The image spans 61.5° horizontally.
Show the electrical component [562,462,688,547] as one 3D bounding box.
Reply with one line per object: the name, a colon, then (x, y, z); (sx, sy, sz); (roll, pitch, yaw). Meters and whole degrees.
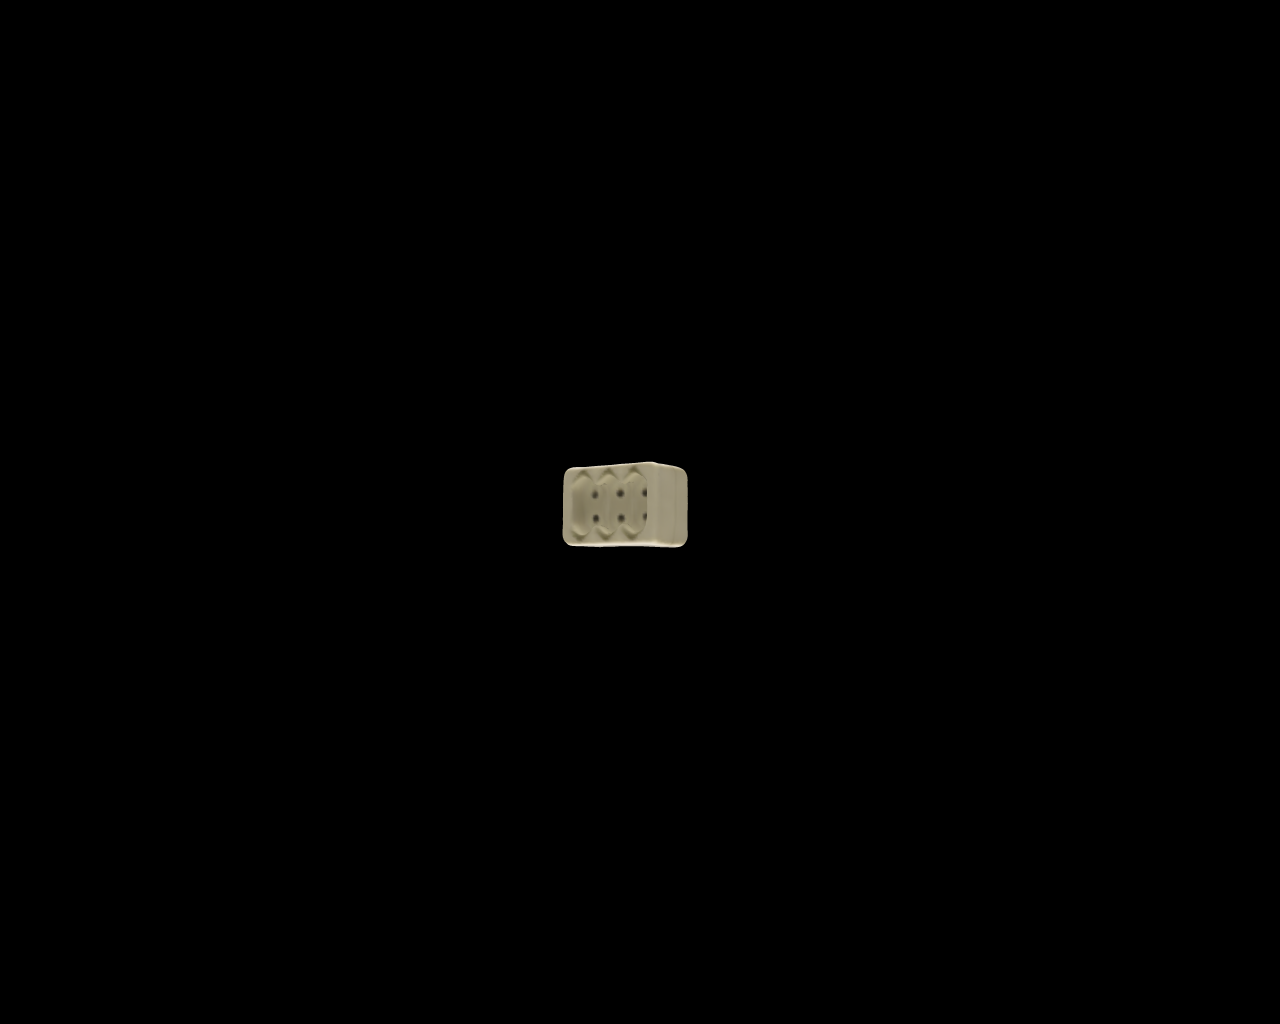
electrical component: (0.001, -0.003, 0.650); (0.066, 0.047, 0.077); (-2, -3, 31)
